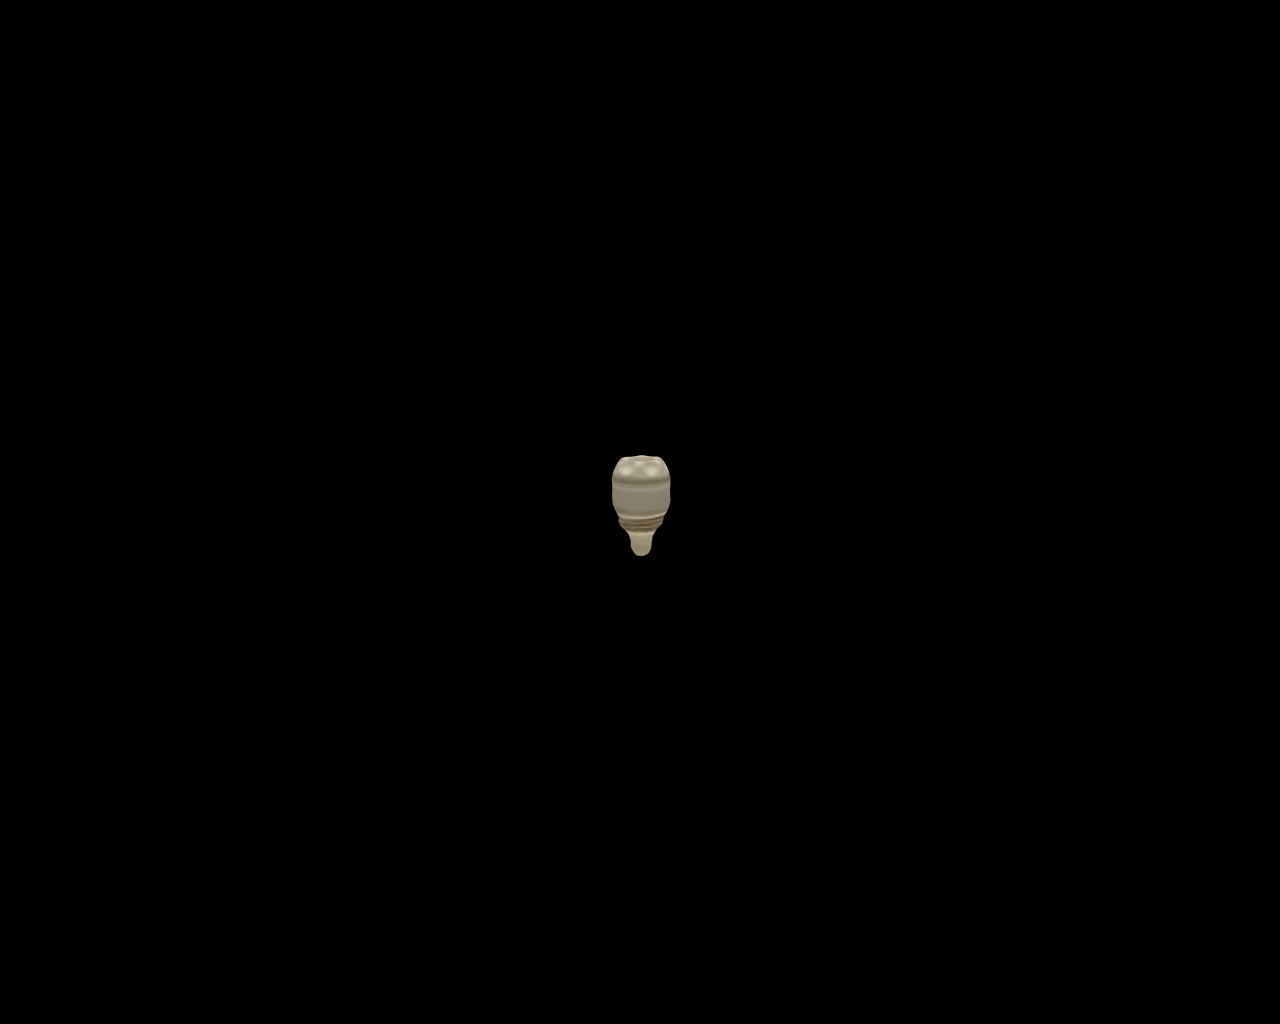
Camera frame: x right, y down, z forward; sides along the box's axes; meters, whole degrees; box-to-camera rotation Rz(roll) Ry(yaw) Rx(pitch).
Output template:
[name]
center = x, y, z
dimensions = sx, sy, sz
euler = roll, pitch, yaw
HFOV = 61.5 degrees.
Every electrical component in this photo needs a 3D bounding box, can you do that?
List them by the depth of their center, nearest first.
[electrical component]
center = 0.001, -0.003, 0.650
dimensions = 0.035, 0.061, 0.035
euler = 0, 13, 0
